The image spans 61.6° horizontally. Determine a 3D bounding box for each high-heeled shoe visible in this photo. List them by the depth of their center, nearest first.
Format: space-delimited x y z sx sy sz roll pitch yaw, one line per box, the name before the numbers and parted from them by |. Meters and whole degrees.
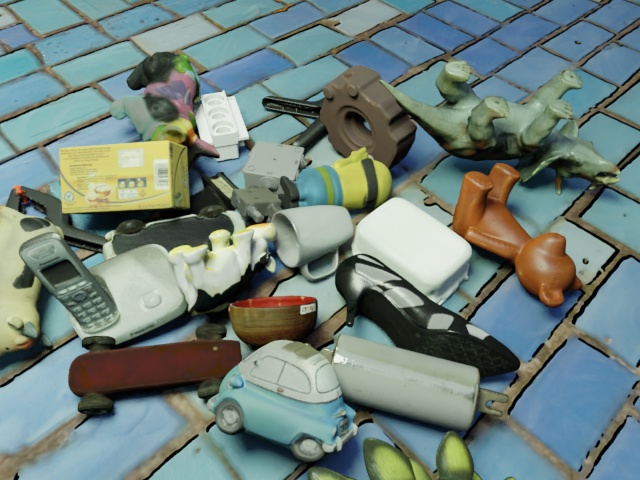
high-heeled shoe | 0.136 0.093 0.712 0.249 0.086 0.145 17 35 3

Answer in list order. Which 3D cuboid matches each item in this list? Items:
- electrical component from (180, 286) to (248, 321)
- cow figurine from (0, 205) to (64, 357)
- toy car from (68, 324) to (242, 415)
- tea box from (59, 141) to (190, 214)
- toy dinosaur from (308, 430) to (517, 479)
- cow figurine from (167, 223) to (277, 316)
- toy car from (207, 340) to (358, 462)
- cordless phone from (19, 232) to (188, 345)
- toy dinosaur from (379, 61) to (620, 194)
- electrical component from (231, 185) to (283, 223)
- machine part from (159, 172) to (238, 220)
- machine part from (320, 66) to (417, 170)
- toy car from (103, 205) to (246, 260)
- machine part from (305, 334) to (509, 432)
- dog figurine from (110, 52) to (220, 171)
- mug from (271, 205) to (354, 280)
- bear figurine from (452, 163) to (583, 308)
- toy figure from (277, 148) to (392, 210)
electrical component | -0.149 0.081 0.737 0.063 0.021 0.094 31 54 22
cow figurine | -0.389 0.060 0.681 0.127 0.085 0.195 14 63 -3
toy car | -0.196 0.155 0.650 0.202 0.053 0.089 -5 64 -9
tea box | -0.281 -0.087 0.777 0.170 0.068 0.098 0 92 10
toy dinosaur | 0.074 0.298 0.509 0.471 0.105 0.199 -5 41 -19
cow figurine | -0.113 0.034 0.709 0.068 0.098 0.167 -2 14 41
toy car | -0.036 0.163 0.583 0.162 0.102 0.109 12 6 27
cordless phone | -0.256 0.038 0.653 0.147 0.184 0.089 -23 48 -6
toy dinosaur | 0.273 -0.174 0.853 0.405 0.192 0.131 8 56 -5
electrical component | -0.092 -0.048 0.819 0.078 0.045 0.102 -11 34 -37
machine part | -0.187 -0.058 0.848 0.084 0.039 0.139 42 57 20
machine part | 0.074 -0.190 0.883 0.180 0.179 0.056 36 60 26
toy car | -0.206 0.003 0.773 0.202 0.056 0.073 -12 65 -17
machine part | 0.095 0.168 0.635 0.243 0.079 0.079 12 50 8
dog figurine | -0.234 -0.204 0.879 0.219 0.108 0.191 32 88 40
mug | -0.002 -0.002 0.777 0.107 0.081 0.109 -19 83 -29
bear figurine | 0.287 -0.006 0.761 0.120 0.131 0.196 -17 43 -38
toy figure | 0.027 -0.079 0.846 0.180 0.082 0.089 -15 70 -24
